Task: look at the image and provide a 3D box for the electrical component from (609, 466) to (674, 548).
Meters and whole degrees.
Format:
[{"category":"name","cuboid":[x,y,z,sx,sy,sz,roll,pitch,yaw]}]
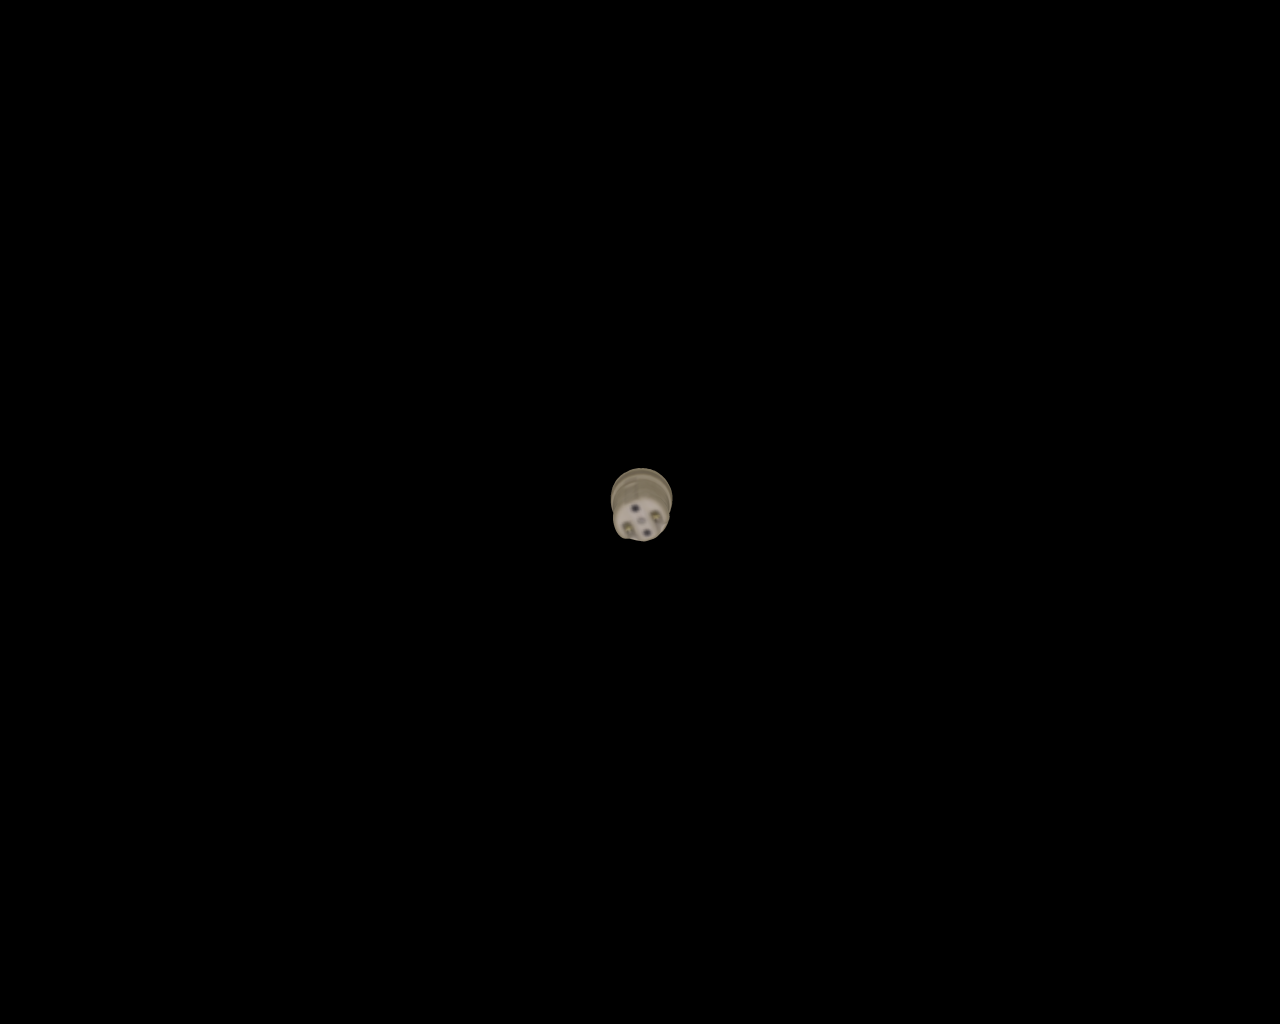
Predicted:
[{"category":"electrical component","cuboid":[0.001,-0.003,0.650,0.040,0.040,0.046,0,19,0]}]
